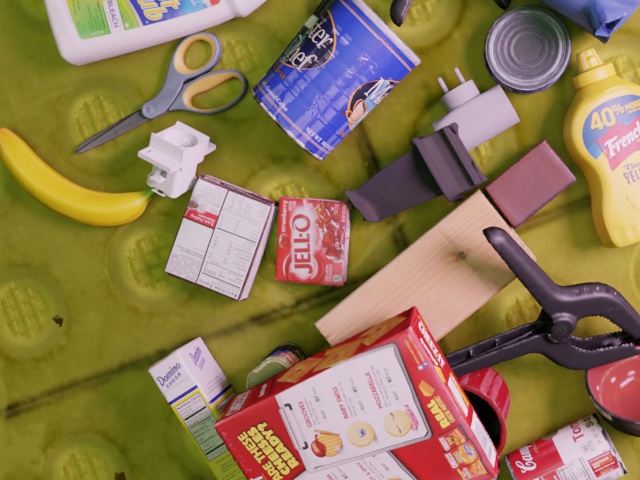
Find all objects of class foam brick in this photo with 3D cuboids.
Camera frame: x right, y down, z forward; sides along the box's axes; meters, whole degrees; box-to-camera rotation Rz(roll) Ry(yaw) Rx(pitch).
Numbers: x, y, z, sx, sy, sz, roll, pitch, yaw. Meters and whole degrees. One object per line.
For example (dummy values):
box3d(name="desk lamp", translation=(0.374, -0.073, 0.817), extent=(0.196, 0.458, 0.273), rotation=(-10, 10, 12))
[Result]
box3d(name="foam brick", translation=(0.207, -0.055, 1.060), extent=(0.078, 0.053, 0.051), rotation=(-40, 87, 8))

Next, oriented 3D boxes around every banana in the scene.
box3d(name="banana", translation=(-0.268, -0.059, 1.148), extent=(0.198, 0.037, 0.069), rotation=(19, 80, 5))

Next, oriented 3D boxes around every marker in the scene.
box3d(name="marker", translation=(-0.021, -0.203, 1.105), extent=(0.020, 0.020, 0.121), rotation=(40, 99, 5))

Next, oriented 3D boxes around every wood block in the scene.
box3d(name="wood block", translation=(0.106, 0.050, 1.065), extent=(0.206, 0.090, 0.091), rotation=(-39, 86, 10))

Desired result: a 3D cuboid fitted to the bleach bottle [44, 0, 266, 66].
box3d(name="bleach bottle", translation=(-0.155, -0.260, 1.102), extent=(0.251, 0.068, 0.102), rotation=(-15, 90, 7))

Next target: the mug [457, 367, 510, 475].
box3d(name="mug", translation=(0.150, 0.182, 1.064), extent=(0.093, 0.081, 0.117), rotation=(-27, 96, 23))

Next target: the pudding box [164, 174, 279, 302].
box3d(name="pudding box", translation=(-0.103, -0.002, 1.122), extent=(0.090, 0.039, 0.113), rotation=(21, 98, 7))

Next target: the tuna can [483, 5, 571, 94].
box3d(name="tuna can", translation=(0.206, -0.189, 1.061), extent=(0.086, 0.033, 0.086), rotation=(1, 94, 9))

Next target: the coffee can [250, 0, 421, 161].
box3d(name="coffee can", translation=(0.015, -0.163, 1.059), extent=(0.140, 0.102, 0.103), rotation=(-45, 86, 9))

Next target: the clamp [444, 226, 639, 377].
box3d(name="clamp", translation=(0.215, 0.084, 1.012), extent=(0.209, 0.036, 0.165), rotation=(17, 117, -15))

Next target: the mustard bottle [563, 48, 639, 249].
box3d(name="mustard bottle", translation=(0.291, -0.095, 1.039), extent=(0.096, 0.058, 0.191), rotation=(-20, 89, -5))

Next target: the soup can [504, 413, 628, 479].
box3d(name="soup can", translation=(0.245, 0.224, 1.064), extent=(0.102, 0.068, 0.068), rotation=(-28, 89, 9))

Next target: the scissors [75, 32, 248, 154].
box3d(name="scissors", translation=(-0.176, -0.159, 1.135), extent=(0.202, 0.016, 0.096), rotation=(-12, 90, 10))

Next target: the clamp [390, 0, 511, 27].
box3d(name="clamp", translation=(0.130, -0.299, 1.064), extent=(0.120, 0.039, 0.171), rotation=(0, 92, -2))

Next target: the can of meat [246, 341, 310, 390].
box3d(name="can of meat", translation=(-0.025, 0.159, 1.096), extent=(0.057, 0.084, 0.102), rotation=(-42, 86, 9))

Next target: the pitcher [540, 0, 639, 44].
box3d(name="pitcher", translation=(0.207, -0.306, 0.997), extent=(0.243, 0.149, 0.145), rotation=(31, 108, 0))

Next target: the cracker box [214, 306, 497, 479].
box3d(name="cracker box", translation=(0.035, 0.183, 1.003), extent=(0.214, 0.072, 0.164), rotation=(-28, 99, 16))

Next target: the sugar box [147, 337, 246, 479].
box3d(name="sugar box", translation=(-0.105, 0.190, 1.107), extent=(0.048, 0.093, 0.176), rotation=(-36, 87, 9))

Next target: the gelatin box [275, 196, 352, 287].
box3d(name="gelatin box", translation=(-0.007, 0.002, 1.110), extent=(0.073, 0.030, 0.089), rotation=(5, 94, 9))
